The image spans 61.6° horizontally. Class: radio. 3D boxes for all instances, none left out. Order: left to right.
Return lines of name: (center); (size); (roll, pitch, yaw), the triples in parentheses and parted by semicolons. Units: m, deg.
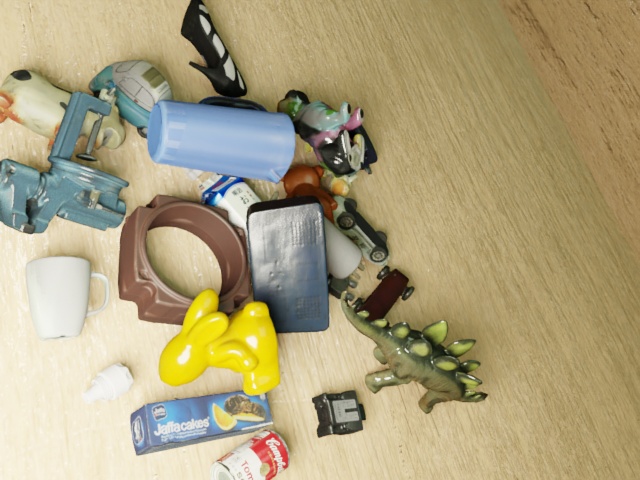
radio: (-0.055, 0.045, 0.925); (0.131, 0.073, 0.229); (-5, 104, -6)

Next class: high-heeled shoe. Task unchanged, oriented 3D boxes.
high-heeled shoe: (-0.228, -0.431, 1.196); (0.145, 0.086, 0.249); (16, 57, -38)

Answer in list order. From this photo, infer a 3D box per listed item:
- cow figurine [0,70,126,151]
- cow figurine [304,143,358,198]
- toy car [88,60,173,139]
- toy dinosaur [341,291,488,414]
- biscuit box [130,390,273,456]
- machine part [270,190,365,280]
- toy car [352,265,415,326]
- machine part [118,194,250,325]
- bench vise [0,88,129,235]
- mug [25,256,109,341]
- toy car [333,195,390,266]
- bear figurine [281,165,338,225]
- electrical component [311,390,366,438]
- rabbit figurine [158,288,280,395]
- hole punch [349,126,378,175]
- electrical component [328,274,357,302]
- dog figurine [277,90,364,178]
cow figurine: (-0.415, -0.208, 0.880); (0.195, 0.085, 0.127); (27, 55, -25)
cow figurine: (0.037, -0.169, 1.265); (0.098, 0.068, 0.167); (-1, 63, -50)
toy car: (-0.328, -0.268, 0.979); (0.161, 0.103, 0.109); (41, 44, -11)
toy dinosaur: (0.183, 0.225, 1.035); (0.471, 0.198, 0.105); (29, 44, -27)
biscuit box: (-0.171, 0.264, 0.793); (0.202, 0.063, 0.059); (4, 60, -40)
machine part: (-0.002, -0.003, 1.006); (0.243, 0.079, 0.079); (41, 43, -25)
toy car: (0.134, 0.130, 1.161); (0.089, 0.053, 0.202); (37, 41, 9)
machine part: (-0.220, 0.035, 0.886); (0.201, 0.087, 0.201); (13, 54, -35)
bench vise: (-0.374, -0.120, 0.795); (0.223, 0.129, 0.240); (22, 84, -40)
mug: (-0.351, 0.085, 0.748); (0.109, 0.081, 0.107); (10, 68, -44)
toy car: (0.090, -0.019, 1.205); (0.201, 0.056, 0.073); (45, 30, -25)
bear figurine: (-0.033, -0.072, 1.122); (0.120, 0.131, 0.196); (-7, 30, -9)
electrical component: (0.046, 0.312, 0.967); (0.119, 0.048, 0.075); (11, 57, -34)
rabbit figurine: (-0.153, 0.162, 0.798); (0.173, 0.162, 0.122); (-11, 33, -22)
hole punch: (0.095, -0.243, 1.350); (0.116, 0.092, 0.142); (-8, 65, -48)
electrical component: (0.037, 0.088, 1.125); (0.094, 0.021, 0.063); (34, 45, -19)
dog figurine: (-0.016, -0.234, 1.180); (0.108, 0.219, 0.191); (-17, 109, -59)
